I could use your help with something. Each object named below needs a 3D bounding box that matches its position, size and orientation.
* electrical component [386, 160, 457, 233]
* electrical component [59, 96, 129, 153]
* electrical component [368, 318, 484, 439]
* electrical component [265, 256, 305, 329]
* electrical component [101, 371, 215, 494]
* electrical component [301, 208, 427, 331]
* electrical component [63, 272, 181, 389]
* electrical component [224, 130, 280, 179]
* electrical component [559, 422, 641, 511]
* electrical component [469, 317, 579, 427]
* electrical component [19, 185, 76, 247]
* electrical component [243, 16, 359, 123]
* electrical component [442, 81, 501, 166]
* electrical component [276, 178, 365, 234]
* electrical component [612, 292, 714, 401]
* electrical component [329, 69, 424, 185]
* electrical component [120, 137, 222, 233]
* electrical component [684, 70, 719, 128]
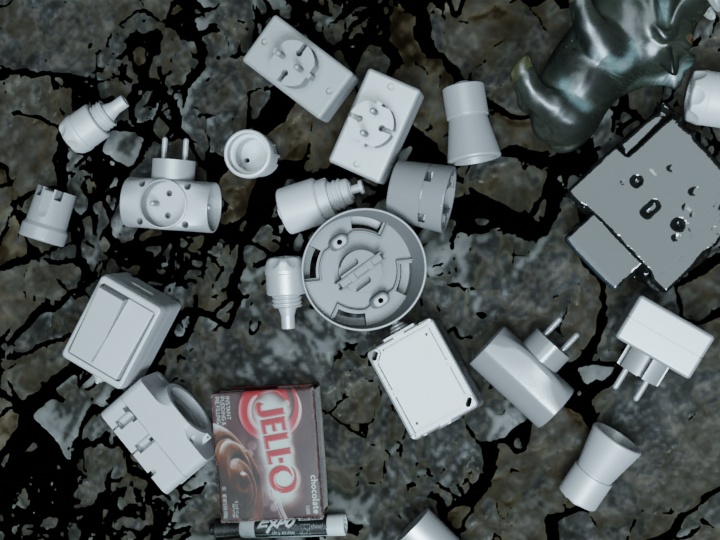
[{"bbox_3d":[0.050,-0.062,0.882,0.047,0.055,0.055,11,94,12],"label":"electrical component"},{"bbox_3d":[-0.228,-0.129,0.933,0.061,0.035,0.035,-34,87,6],"label":"electrical component"},{"bbox_3d":[0.053,0.083,0.887,0.062,0.061,0.096,-30,80,9],"label":"electrical component"},{"bbox_3d":[-0.062,0.019,0.913,0.035,0.035,0.061,-2,94,9],"label":"electrical component"},{"bbox_3d":[-0.167,0.136,0.926,0.056,0.050,0.089,-41,86,9],"label":"electrical component"},{"bbox_3d":[0.000,0.000,0.880,0.099,0.064,0.099,0,90,-9],"label":"electrical component"},{"bbox_3d":[-0.208,0.057,0.924,0.062,0.061,0.096,29,97,7],"label":"electrical component"},{"bbox_3d":[-0.089,-0.096,0.906,0.040,0.046,0.040,0,92,9],"label":"electrical component"},{"bbox_3d":[0.192,0.162,0.875,0.044,0.044,0.065,32,101,6],"label":"electrical component"},{"bbox_3d":[0.144,0.074,0.878,0.077,0.043,0.079,43,97,5],"label":"electrical component"},{"bbox_3d":[-0.272,-0.048,0.941,0.040,0.040,0.046,17,89,8],"label":"electrical component"},{"bbox_3d":[-0.052,-0.167,0.882,0.083,0.076,0.047,38,97,6],"label":"electrical component"},{"bbox_3d":[0.089,-0.122,0.880,0.044,0.044,0.065,-9,86,9],"label":"electrical component"},{"bbox_3d":[-0.035,-0.058,0.902,0.078,0.040,0.040,-17,89,9],"label":"electrical component"},{"bbox_3d":[0.232,0.067,0.861,0.066,0.047,0.076,30,97,7],"label":"electrical component"},{"bbox_3d":[0.011,-0.117,0.874,0.047,0.076,0.083,25,96,7],"label":"electrical component"},{"bbox_3d":[-0.160,-0.074,0.919,0.077,0.044,0.079,4,92,9],"label":"electrical component"},{"bbox_3d":[0.290,-0.133,0.846,0.062,0.043,0.043,9,94,7],"label":"electrical component"}]
